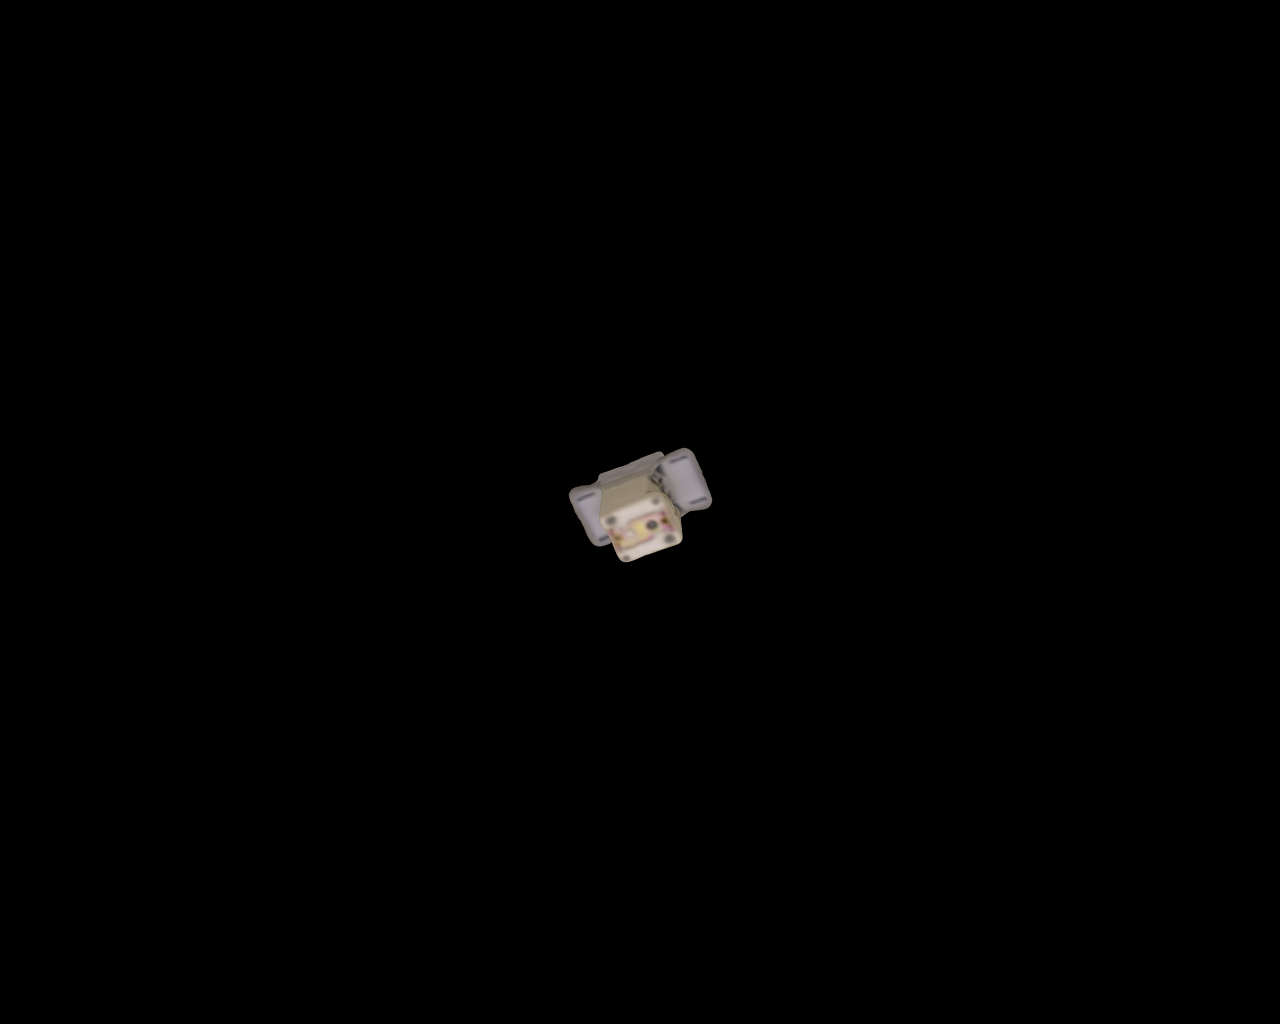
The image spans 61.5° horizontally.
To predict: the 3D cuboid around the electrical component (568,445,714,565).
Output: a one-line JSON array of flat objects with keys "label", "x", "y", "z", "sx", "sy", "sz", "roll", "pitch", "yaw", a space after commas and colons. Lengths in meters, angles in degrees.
[{"label": "electrical component", "x": 0.001, "y": -0.003, "z": 0.650, "sx": 0.081, "sy": 0.042, "sz": 0.064, "roll": -21, "pitch": 25, "yaw": 10}]
